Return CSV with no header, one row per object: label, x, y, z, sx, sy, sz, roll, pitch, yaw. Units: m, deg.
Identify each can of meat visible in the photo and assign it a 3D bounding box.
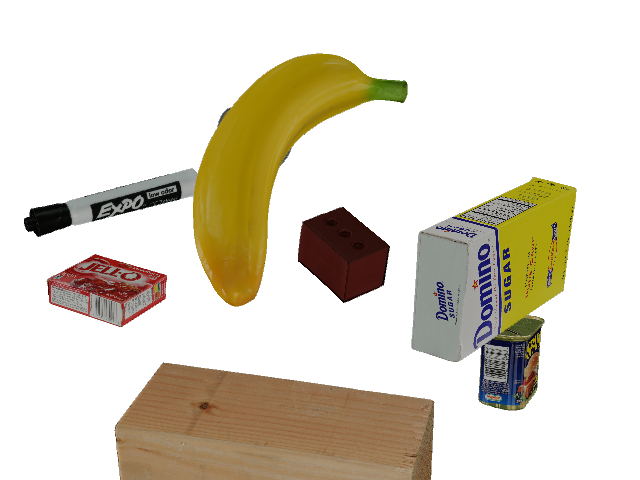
can of meat,0.210,0.133,1.179,0.058,0.084,0.102,6,11,23

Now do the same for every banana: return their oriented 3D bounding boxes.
banana,-0.021,-0.046,0.537,0.070,0.037,0.197,20,46,17

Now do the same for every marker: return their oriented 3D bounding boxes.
marker,-0.138,-0.026,0.712,0.120,0.020,0.020,-17,8,-26

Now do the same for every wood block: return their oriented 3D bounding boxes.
wood block,-0.029,0.158,0.757,0.206,0.090,0.090,6,27,14

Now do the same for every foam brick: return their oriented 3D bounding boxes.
foam brick,0.022,0.013,1.038,0.052,0.051,0.078,-22,45,-31

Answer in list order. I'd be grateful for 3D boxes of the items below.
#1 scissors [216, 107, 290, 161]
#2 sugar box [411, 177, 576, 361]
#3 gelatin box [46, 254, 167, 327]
scissors,-0.066,-0.056,1.205,0.096,0.202,0.016,-11,-8,-13
sugar box,0.134,0.018,0.802,0.048,0.093,0.175,15,24,32
gelatin box,-0.204,0.046,1.023,0.089,0.030,0.073,15,25,23
